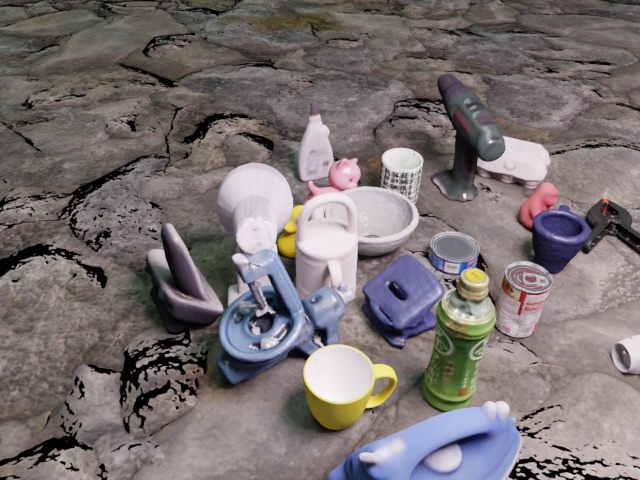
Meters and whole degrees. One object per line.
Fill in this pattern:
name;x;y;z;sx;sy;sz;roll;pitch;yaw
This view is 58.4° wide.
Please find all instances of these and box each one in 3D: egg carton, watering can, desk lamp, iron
egg carton;0.410;-0.167;1.224;0.150;0.069;0.107;17;42;19
watering can;0.006;0.004;0.903;0.101;0.194;0.172;-22;44;-26
desk lamp;-0.094;0.016;0.870;0.118;0.214;0.203;-4;39;-6
iron;0.142;0.240;0.654;0.259;0.141;0.118;-17;42;-21

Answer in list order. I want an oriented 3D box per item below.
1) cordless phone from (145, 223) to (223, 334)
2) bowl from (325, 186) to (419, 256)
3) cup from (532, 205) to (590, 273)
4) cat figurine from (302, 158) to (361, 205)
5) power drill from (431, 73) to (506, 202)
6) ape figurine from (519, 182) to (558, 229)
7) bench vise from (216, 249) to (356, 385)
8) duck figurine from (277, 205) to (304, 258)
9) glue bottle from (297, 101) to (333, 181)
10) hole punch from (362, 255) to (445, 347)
cordless phone;-0.216;0.034;0.868;0.094;0.185;0.147;-22;44;-26
bowl;0.091;-0.023;1.033;0.167;0.075;0.167;1;39;0
cup;0.409;0.001;0.995;0.091;0.095;0.118;15;41;17
cat figurine;0.028;-0.108;1.103;0.128;0.118;0.067;-20;43;-24
power drill;0.282;-0.196;1.145;0.076;0.208;0.229;-11;40;-14
ape figurine;0.420;-0.065;1.079;0.076;0.092;0.078;27;46;29
bench vise;-0.054;0.081;0.785;0.121;0.220;0.208;31;48;32
duck figurine;-0.027;-0.023;1.022;0.105;0.086;0.077;-16;42;-20
glue bottle;-0.010;-0.205;1.179;0.078;0.173;0.037;-12;41;-16
hole punch;0.125;0.091;0.879;0.101;0.091;0.108;-20;43;-24
